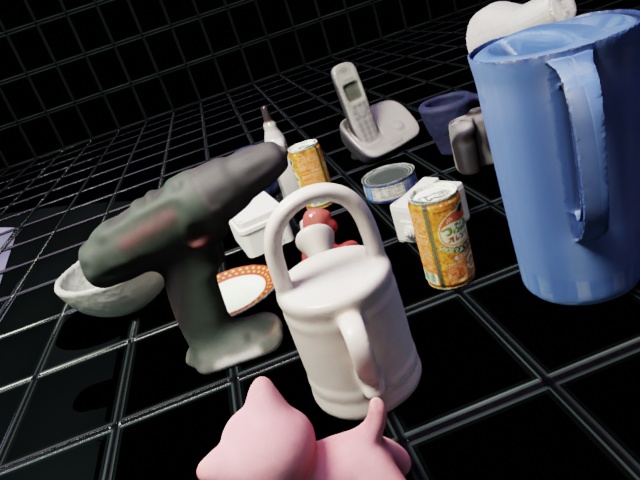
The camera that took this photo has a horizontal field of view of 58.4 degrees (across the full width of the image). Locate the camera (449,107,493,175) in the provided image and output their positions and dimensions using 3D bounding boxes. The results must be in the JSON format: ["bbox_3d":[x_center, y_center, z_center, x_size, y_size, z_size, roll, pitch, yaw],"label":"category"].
[{"bbox_3d":[0.266,-0.154,0.843,0.143,0.101,0.137,-13,24,13],"label":"camera"}]

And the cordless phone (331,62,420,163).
[{"bbox_3d":[0.098,-0.250,1.070,0.148,0.185,0.093,-32,27,-27],"label":"cordless phone"}]

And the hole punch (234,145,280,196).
[{"bbox_3d":[-0.131,-0.121,1.072,0.108,0.091,0.101,-2,28,32],"label":"hole punch"}]

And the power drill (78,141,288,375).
[{"bbox_3d":[-0.114,0.026,0.593,0.229,0.209,0.075,-19,24,-1],"label":"power drill"}]

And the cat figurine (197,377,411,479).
[{"bbox_3d":[-0.009,0.141,0.380,0.127,0.118,0.067,-17,24,4],"label":"cat figurine"}]

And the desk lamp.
[{"bbox_3d":[0.353,-0.294,0.942,0.118,0.214,0.202,-28,25,-20],"label":"desk lamp"}]

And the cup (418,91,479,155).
[{"bbox_3d":[0.233,-0.195,0.965,0.117,0.095,0.092,-9,26,22],"label":"cup"}]

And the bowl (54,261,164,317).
[{"bbox_3d":[-0.277,0.059,0.807,0.167,0.075,0.167,-15,24,7],"label":"bowl"}]

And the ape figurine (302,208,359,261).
[{"bbox_3d":[0.006,0.003,0.703,0.076,0.092,0.077,-26,25,-17],"label":"ape figurine"}]

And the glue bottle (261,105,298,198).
[{"bbox_3d":[-0.069,-0.147,0.980,0.037,0.173,0.078,-20,24,-4],"label":"glue bottle"}]

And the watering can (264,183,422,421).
[{"bbox_3d":[0.011,0.042,0.485,0.101,0.194,0.172,-29,26,-22],"label":"watering can"}]
